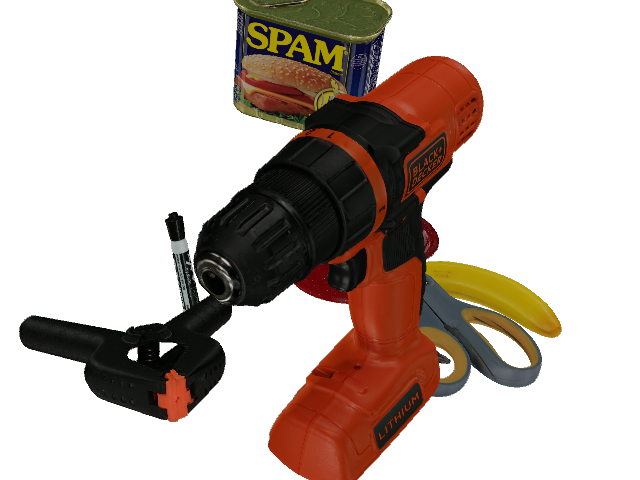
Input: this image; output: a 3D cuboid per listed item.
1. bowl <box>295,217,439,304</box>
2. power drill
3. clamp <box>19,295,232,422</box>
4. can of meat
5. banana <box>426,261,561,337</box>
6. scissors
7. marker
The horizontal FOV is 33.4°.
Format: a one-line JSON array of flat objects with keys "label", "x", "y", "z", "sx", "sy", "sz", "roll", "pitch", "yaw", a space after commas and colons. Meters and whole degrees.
[{"label": "bowl", "x": 0.022, "y": 0.012, "z": 0.945, "sx": 0.162, "sy": 0.055, "sz": 0.162, "roll": 6, "pitch": 23, "yaw": -3}, {"label": "power drill", "x": 0.012, "y": 0.026, "z": 0.497, "sx": 0.057, "sy": 0.188, "sz": 0.184, "roll": 25, "pitch": 43, "yaw": 27}, {"label": "clamp", "x": -0.114, "y": 0.077, "z": 0.758, "sx": 0.164, "sy": 0.036, "sz": 0.210, "roll": -9, "pitch": 14, "yaw": -24}, {"label": "can of meat", "x": -0.009, "y": -0.123, "z": 0.720, "sx": 0.102, "sy": 0.084, "sz": 0.057, "roll": 17, "pitch": 41, "yaw": 12}, {"label": "banana", "x": 0.157, "y": 0.056, "z": 1.097, "sx": 0.198, "sy": 0.069, "sz": 0.037, "roll": 11, "pitch": -40, "yaw": 24}, {"label": "scissors", "x": 0.059, "y": 0.043, "z": 0.712, "sx": 0.096, "sy": 0.016, "sz": 0.202, "roll": -22, "pitch": 40, "yaw": -30}, {"label": "marker", "x": -0.144, "y": 0.028, "z": 1.125, "sx": 0.020, "sy": 0.121, "sz": 0.020, "roll": -8, "pitch": 19, "yaw": 3}]
